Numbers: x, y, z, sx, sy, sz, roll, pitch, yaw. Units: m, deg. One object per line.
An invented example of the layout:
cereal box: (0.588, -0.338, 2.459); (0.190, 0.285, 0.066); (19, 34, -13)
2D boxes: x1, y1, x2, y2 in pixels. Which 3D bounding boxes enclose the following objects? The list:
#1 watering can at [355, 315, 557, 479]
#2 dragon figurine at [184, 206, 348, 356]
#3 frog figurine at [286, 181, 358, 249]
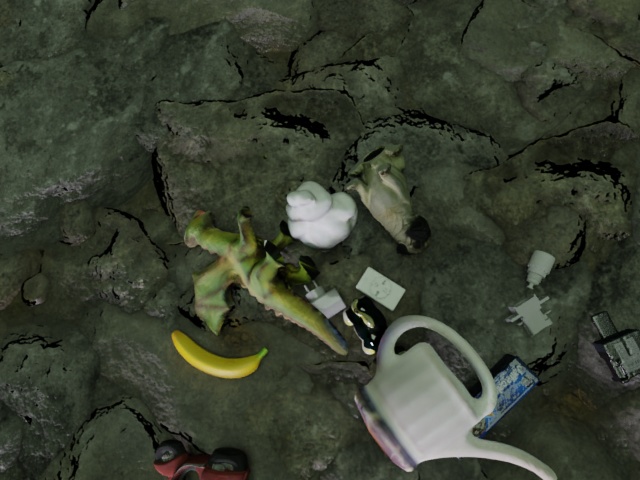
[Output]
watering can: (0.204, 0.297, 0.852); (0.224, 0.103, 0.351); (-36, 76, 0)
dragon figurine: (-0.138, 0.093, 0.995); (0.240, 0.122, 0.415); (-38, 71, 21)
frog figurine: (0.003, -0.049, 0.973); (0.137, 0.158, 0.124); (-15, 80, 3)
